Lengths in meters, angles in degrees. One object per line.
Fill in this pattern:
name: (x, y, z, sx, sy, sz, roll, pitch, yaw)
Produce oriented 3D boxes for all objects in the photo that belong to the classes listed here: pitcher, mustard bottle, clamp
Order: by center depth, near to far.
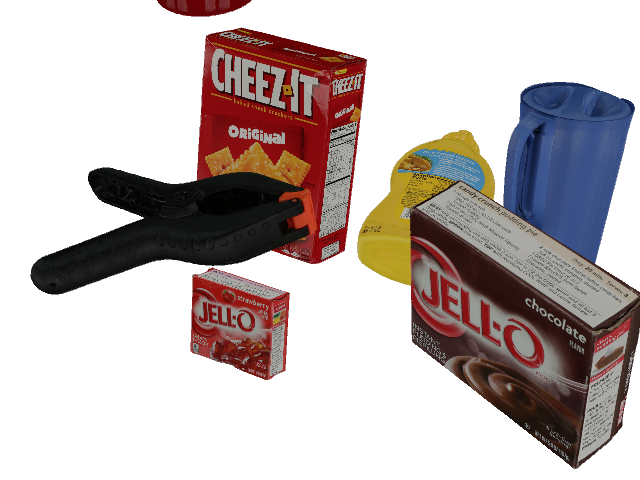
clamp: (-0.091, -0.007, 0.655, 0.172, 0.039, 0.120, 0, 42, 22)
mustard bottle: (0.108, -0.041, 0.980, 0.096, 0.058, 0.191, 14, 45, 16)
pitcher: (0.290, -0.062, 1.309, 0.149, 0.243, 0.145, 4, 27, 2)

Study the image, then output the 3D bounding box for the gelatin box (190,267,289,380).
gelatin box: (-0.071, 0.071, 0.913, 0.089, 0.073, 0.030, 16, 22, 31)

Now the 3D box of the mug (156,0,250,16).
mug: (-0.100, -0.220, 0.795, 0.117, 0.081, 0.093, 0, 39, 5)

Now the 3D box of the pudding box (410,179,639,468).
pudding box: (0.090, 0.037, 0.493, 0.039, 0.090, 0.114, -33, 48, -27)

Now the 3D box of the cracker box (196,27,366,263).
cracker box: (-0.048, -0.099, 1.121, 0.164, 0.214, 0.072, 20, 27, 29)
